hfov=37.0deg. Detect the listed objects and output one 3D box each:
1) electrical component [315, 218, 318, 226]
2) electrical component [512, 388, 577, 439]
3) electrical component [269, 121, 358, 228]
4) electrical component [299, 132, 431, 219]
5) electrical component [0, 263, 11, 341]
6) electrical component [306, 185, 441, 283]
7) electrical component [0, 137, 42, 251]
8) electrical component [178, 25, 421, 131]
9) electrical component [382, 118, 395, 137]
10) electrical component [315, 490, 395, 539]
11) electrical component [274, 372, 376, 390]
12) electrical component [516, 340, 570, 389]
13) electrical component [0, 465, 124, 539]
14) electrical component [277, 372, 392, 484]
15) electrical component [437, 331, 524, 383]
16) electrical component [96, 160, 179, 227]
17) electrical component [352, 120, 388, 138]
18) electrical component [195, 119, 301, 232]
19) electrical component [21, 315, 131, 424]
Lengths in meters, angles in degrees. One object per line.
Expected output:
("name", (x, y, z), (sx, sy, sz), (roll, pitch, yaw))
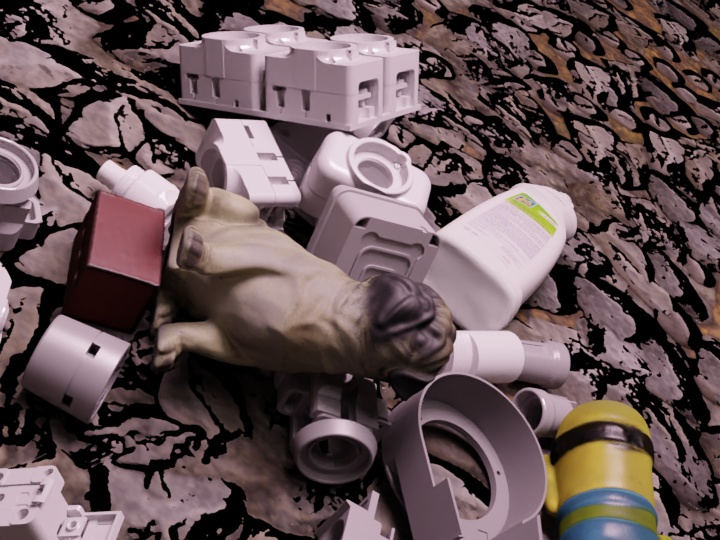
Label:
("electrical component", (-0.019, -0.018, 0.884), (0.044, 0.044, 0.065), (24, 43, -16))
("electrical component", (0.150, 0.117, 0.869), (0.046, 0.040, 0.040), (13, 42, -36))
("electrical component", (-0.038, -0.094, 0.946), (0.100, 0.048, 0.100), (40, 37, 4))
("electrical component", (0.005, -0.066, 0.864), (0.095, 0.059, 0.053), (25, 47, -10))
("electrical component", (-0.252, 0.023, 0.643), (0.080, 0.051, 0.080), (22, 38, -18))
("electrical component", (0.000, 0.000, 0.813), (0.078, 0.113, 0.057), (13, 24, -28))
("electrical component", (-0.251, -0.053, 0.723), (0.078, 0.057, 0.058), (7, 45, -33))
("electrical component", (-0.054, -0.171, 0.928), (0.186, 0.060, 0.105), (14, 24, 32))
("electrical component", (0.005, -0.187, 1.061), (0.047, 0.075, 0.083), (-1, 49, -39))
("electrical component", (0.004, 0.185, 0.674), (0.064, 0.042, 0.081), (31, 37, -10))
("electrical component", (-0.025, 0.076, 0.773), (0.078, 0.040, 0.040), (20, 39, -20))
("electrical component", (0.148, 0.078, 0.912), (0.046, 0.040, 0.040), (10, 43, -21))
("electrical component", (-0.171, 0.136, 0.560), (0.081, 0.063, 0.042), (-6, 37, 14))
("electrical component", (-0.018, 0.107, 0.731), (0.078, 0.058, 0.057), (20, 36, -19))
("electrical component", (0.089, 0.071, 0.868), (0.081, 0.043, 0.043), (3, 47, -36))
("electrical component", (-0.168, -0.058, 0.807), (0.062, 0.043, 0.043), (36, 36, 2))
("electrical component", (-0.008, -0.133, 1.010), (0.047, 0.055, 0.055), (36, 36, 7))
("electrical component", (-0.096, -0.075, 0.873), (0.056, 0.050, 0.089), (-3, 53, -35))
("electrical component", (-0.175, 0.060, 0.662), (0.047, 0.055, 0.055), (27, 37, -5))
